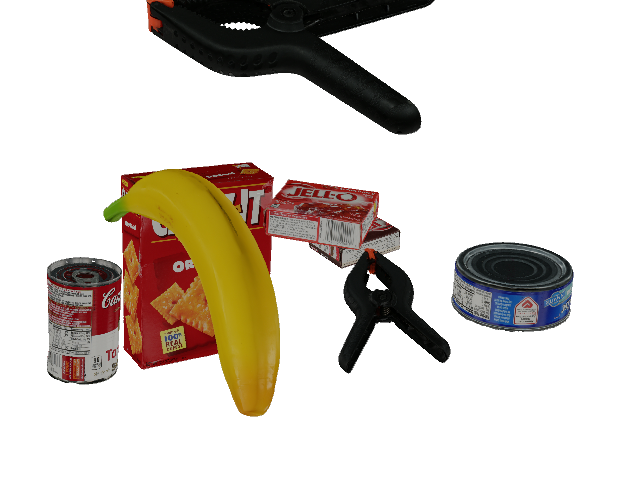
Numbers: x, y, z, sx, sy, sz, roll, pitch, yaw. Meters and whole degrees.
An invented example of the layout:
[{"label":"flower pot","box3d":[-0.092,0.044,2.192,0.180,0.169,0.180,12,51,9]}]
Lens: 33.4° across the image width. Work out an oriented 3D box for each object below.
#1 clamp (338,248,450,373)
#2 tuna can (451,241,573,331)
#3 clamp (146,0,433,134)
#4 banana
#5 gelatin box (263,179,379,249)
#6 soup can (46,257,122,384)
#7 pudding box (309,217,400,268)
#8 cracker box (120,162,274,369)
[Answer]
[{"label":"clamp","box3d":[0.080,0.078,1.189,0.120,0.171,0.039,5,-43,-4]},{"label":"tuna can","box3d":[0.139,0.032,0.772,0.086,0.034,0.086,1,23,-1]},{"label":"clamp","box3d":[-0.019,-0.139,0.744,0.210,0.164,0.036,4,-43,-1]},{"label":"banana","box3d":[-0.064,0.013,0.610,0.037,0.070,0.198,8,29,-40]},{"label":"gelatin box","box3d":[0.001,-0.025,0.954,0.089,0.030,0.073,9,26,13]},{"label":"soup can","box3d":[-0.221,0.075,0.996,0.068,0.102,0.068,5,18,-2]},{"label":"pudding box","box3d":[0.051,-0.003,1.622,0.113,0.039,0.090,-20,31,-28]},{"label":"cracker box","box3d":[-0.140,0.027,1.223,0.163,0.214,0.072,-8,23,-29]}]
